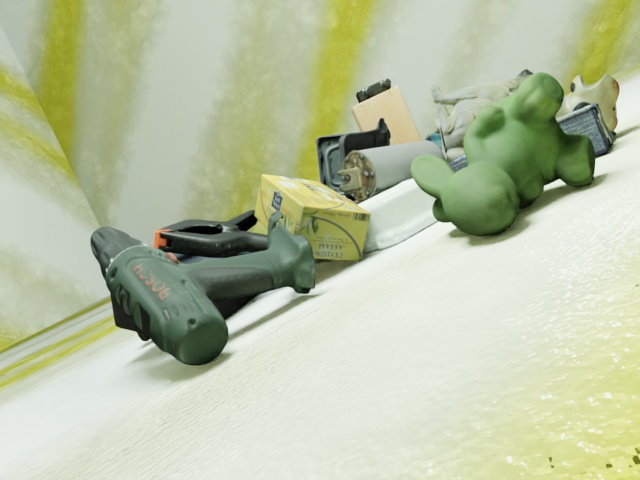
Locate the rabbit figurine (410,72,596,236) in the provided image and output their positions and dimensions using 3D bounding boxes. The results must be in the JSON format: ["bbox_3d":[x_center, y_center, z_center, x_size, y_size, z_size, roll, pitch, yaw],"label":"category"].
[{"bbox_3d":[0.167,-0.071,0.539,0.159,0.121,0.170,-8,31,47],"label":"rabbit figurine"}]

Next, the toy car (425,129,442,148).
[{"bbox_3d":[0.283,-0.161,1.007,0.162,0.109,0.103,-11,32,16],"label":"toy car"}]

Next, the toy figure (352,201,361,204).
[{"bbox_3d":[0.058,-0.038,0.958,0.064,0.057,0.154,-18,1,3],"label":"toy figure"}]

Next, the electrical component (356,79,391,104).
[{"bbox_3d":[0.098,-0.269,0.972,0.063,0.021,0.094,-25,5,0],"label":"electrical component"}]

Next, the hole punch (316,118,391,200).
[{"bbox_3d":[0.059,-0.128,0.910,0.116,0.142,0.092,-14,11,-35],"label":"hole punch"}]

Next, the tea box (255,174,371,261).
[{"bbox_3d":[-0.016,-0.033,0.720,0.098,0.068,0.170,5,18,-24],"label":"tea box"}]

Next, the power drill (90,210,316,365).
[{"bbox_3d":[-0.123,0.026,0.589,0.207,0.085,0.232,-10,35,-32],"label":"power drill"}]

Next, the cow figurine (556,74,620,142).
[{"bbox_3d":[0.328,-0.161,0.765,0.195,0.127,0.085,-37,-2,31],"label":"cow figurine"}]

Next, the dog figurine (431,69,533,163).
[{"bbox_3d":[0.294,-0.202,0.897,0.191,0.172,0.121,-9,-31,11],"label":"dog figurine"}]

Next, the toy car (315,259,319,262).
[{"bbox_3d":[-0.002,-0.003,0.889,0.073,0.056,0.202,-31,5,-5],"label":"toy car"}]

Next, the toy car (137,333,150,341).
[{"bbox_3d":[-0.237,0.108,0.847,0.089,0.053,0.202,-30,11,-9],"label":"toy car"}]

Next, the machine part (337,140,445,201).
[{"bbox_3d":[0.120,-0.114,0.858,0.243,0.079,0.079,-16,0,-37],"label":"machine part"}]

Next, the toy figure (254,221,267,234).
[{"bbox_3d":[-0.082,-0.018,1.167,0.082,0.089,0.180,-30,5,30],"label":"toy figure"}]

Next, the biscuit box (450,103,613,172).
[{"bbox_3d":[0.276,-0.114,0.726,0.203,0.062,0.059,-19,6,37],"label":"biscuit box"}]

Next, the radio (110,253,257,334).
[{"bbox_3d":[-0.167,0.054,0.736,0.131,0.073,0.229,6,17,21],"label":"radio"}]
